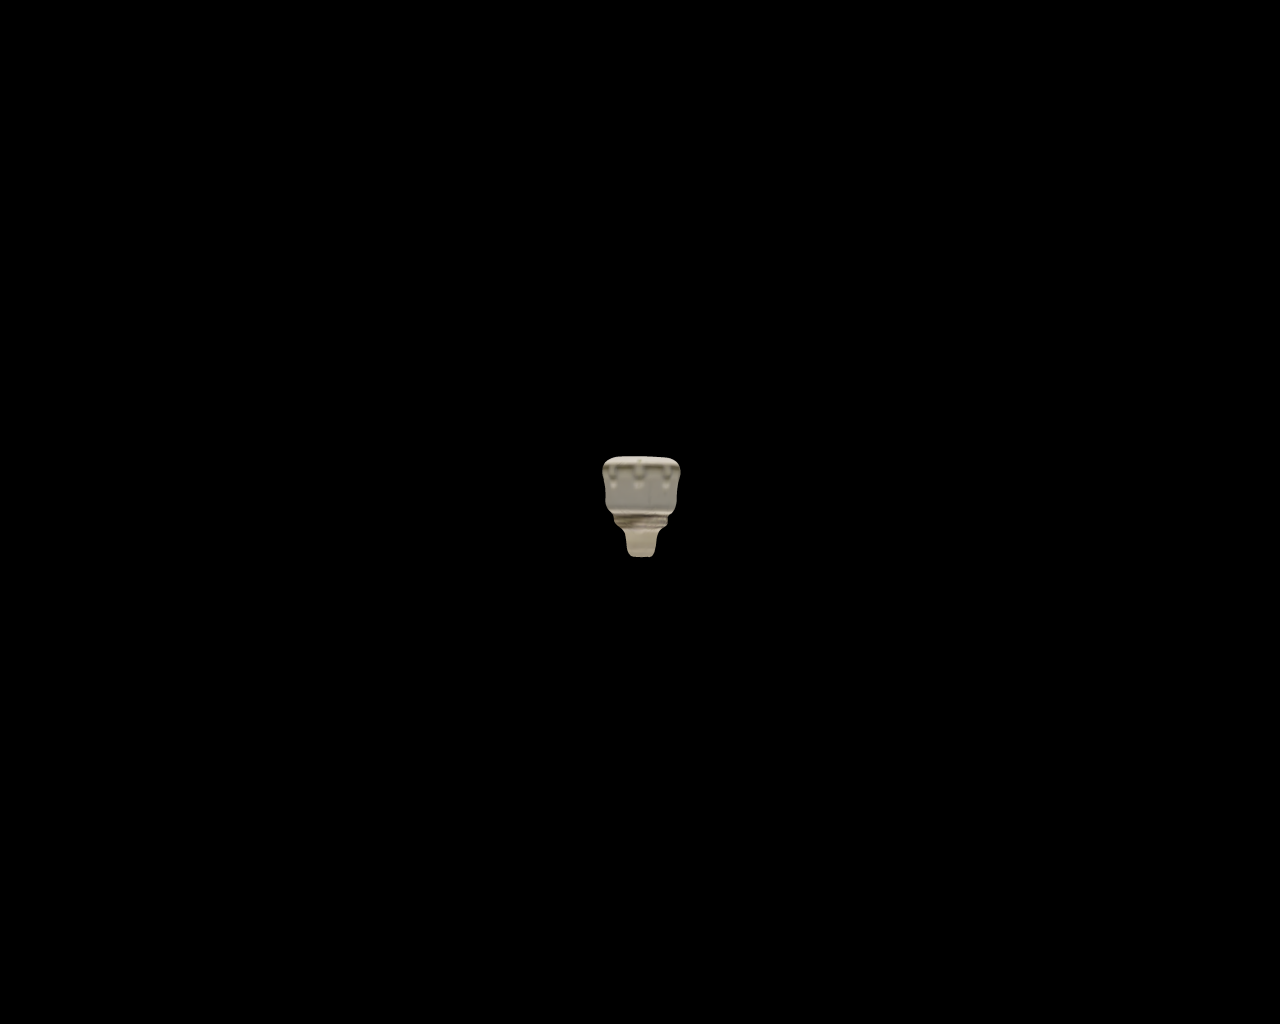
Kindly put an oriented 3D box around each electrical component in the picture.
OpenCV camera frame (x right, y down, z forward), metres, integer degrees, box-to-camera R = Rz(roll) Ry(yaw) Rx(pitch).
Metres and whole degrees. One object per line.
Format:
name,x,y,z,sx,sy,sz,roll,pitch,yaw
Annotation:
electrical component,0.001,-0.003,0.650,0.048,0.062,0.048,0,0,0
